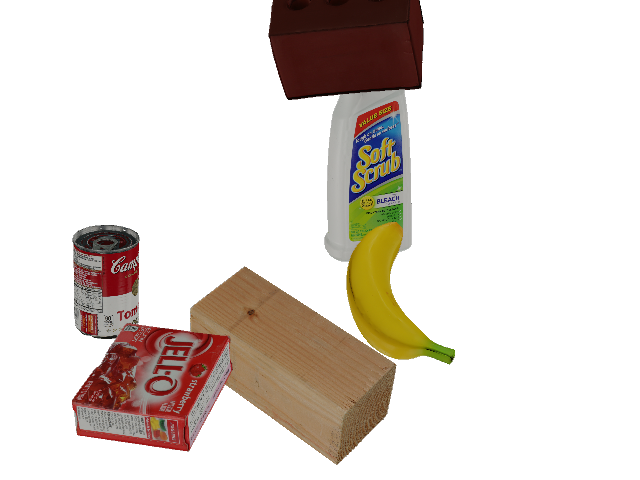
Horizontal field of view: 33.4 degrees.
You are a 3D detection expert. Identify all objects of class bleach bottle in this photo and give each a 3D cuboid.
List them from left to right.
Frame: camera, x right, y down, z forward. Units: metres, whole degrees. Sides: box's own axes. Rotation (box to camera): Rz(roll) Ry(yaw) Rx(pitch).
[{"bbox_3d":[0.048,-0.106,1.184,0.102,0.251,0.068,-10,24,-12],"label":"bleach bottle"}]

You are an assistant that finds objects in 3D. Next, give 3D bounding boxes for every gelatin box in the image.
[{"bbox_3d":[-0.102,0.089,0.665,0.073,0.030,0.089,6,30,13],"label":"gelatin box"}]

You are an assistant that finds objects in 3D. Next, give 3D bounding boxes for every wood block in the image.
[{"bbox_3d":[-0.032,0.128,1.126,0.206,0.090,0.090,32,49,25],"label":"wood block"}]

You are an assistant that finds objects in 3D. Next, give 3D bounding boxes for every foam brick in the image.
[{"bbox_3d":[0.015,-0.116,0.586,0.078,0.053,0.051,-4,-35,13],"label":"foam brick"}]

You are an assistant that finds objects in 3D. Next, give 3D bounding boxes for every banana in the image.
[{"bbox_3d":[0.055,0.042,0.901,0.069,0.037,0.198,9,32,-17],"label":"banana"}]

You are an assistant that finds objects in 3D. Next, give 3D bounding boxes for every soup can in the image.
[{"bbox_3d":[-0.224,0.043,1.115,0.068,0.102,0.068,4,23,-2],"label":"soup can"}]
